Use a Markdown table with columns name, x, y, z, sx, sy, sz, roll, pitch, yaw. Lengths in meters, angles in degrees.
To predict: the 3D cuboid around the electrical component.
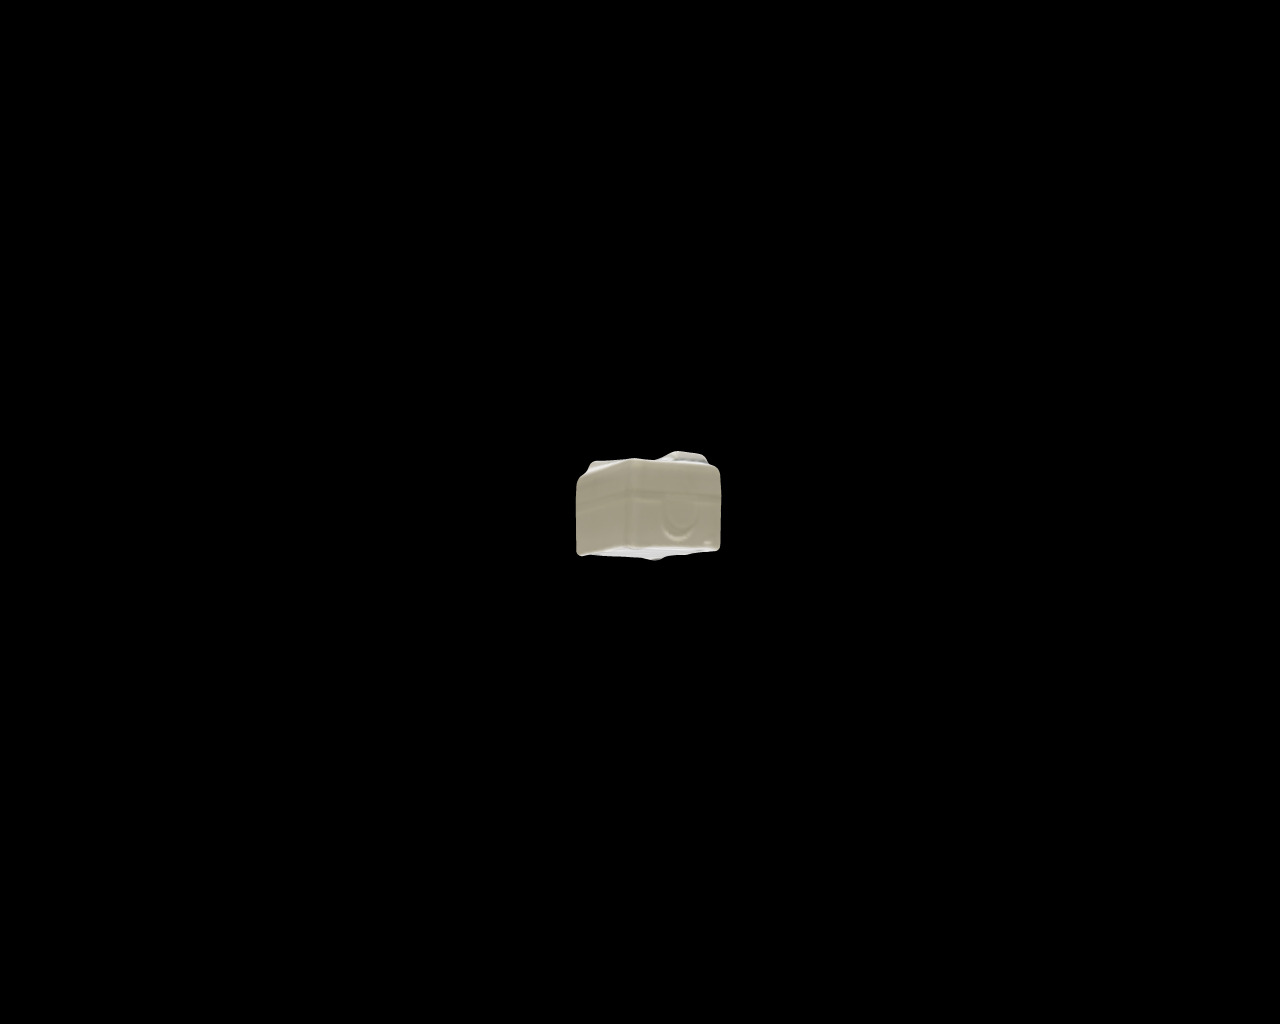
| name | x | y | z | sx | sy | sz | roll | pitch | yaw |
| --- | --- | --- | --- | --- | --- | --- | --- | --- | --- |
| electrical component | 0.001 | -0.003 | 0.650 | 0.062 | 0.061 | 0.096 | 4 | -8 | -27 |
